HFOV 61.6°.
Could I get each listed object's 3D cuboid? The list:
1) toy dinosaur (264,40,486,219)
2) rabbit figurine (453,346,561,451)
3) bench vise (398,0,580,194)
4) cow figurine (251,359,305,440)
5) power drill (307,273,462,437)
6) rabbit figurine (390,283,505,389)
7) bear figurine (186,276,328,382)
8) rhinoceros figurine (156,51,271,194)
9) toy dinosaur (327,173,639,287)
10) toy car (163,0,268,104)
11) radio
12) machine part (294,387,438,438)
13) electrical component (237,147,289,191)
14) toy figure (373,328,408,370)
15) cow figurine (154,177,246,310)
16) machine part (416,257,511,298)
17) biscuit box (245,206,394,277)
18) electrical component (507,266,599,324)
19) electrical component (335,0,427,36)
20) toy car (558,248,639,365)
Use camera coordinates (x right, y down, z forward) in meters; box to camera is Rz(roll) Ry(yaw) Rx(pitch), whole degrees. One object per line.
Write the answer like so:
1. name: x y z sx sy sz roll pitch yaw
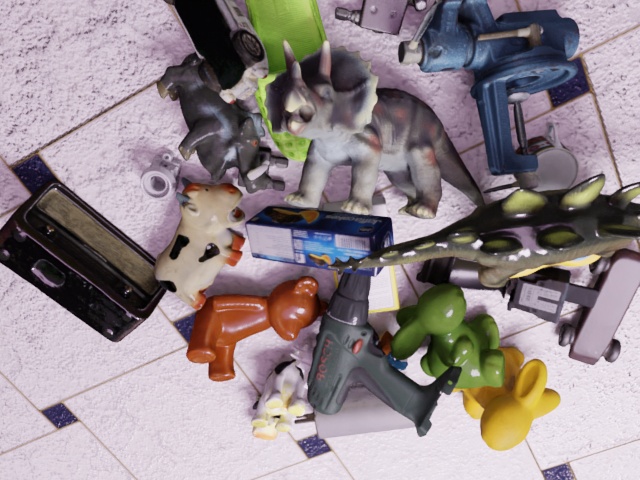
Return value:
1. toy dinosaur: 0.083 -0.125 0.666 0.404 0.131 0.192 0 100 -41
2. rabbit figurine: 0.287 0.251 0.838 0.162 0.173 0.121 -23 110 17
3. bench vise: 0.206 -0.175 0.629 0.224 0.129 0.240 -8 88 -21
4. cow figurine: -0.075 0.271 0.909 0.068 0.098 0.167 18 135 -12
5. power drill: 0.090 0.165 0.758 0.207 0.086 0.232 25 101 8
6. rabbit figurine: 0.189 0.132 0.816 0.159 0.121 0.170 -10 124 26
7. bear figurine: -0.087 0.131 0.815 0.196 0.132 0.120 -6 145 9
8. rhinoceros figurine: -0.129 -0.146 0.693 0.112 0.073 0.190 -25 100 1
9. toy dinosaur: 0.244 -0.010 0.645 0.472 0.198 0.105 -15 77 3
10. toy car: -0.126 -0.256 0.622 0.073 0.056 0.201 -27 90 31
11. radio: -0.332 0.032 0.763 0.229 0.131 0.073 42 113 -17
12. machine part: 0.077 0.289 0.914 0.243 0.079 0.079 -10 116 5
13. electrical component: -0.092 -0.099 0.753 0.094 0.021 0.063 9 117 -4
14. toy figure: 0.079 0.162 0.861 0.154 0.064 0.058 29 76 -18
15. cow figurine: -0.174 -0.004 0.772 0.127 0.085 0.195 31 114 -20
16. machine part: 0.222 0.045 0.810 0.139 0.039 0.084 13 111 -4
17. biscuit box: -0.002 -0.002 0.731 0.203 0.063 0.059 7 119 29
18. electrical component: 0.347 0.082 0.799 0.119 0.048 0.074 18 120 20
19. electrical component: 0.076 -0.287 0.642 0.102 0.045 0.078 16 114 -7
20. toy car: 0.438 0.103 0.825 0.089 0.053 0.202 15 118 11
